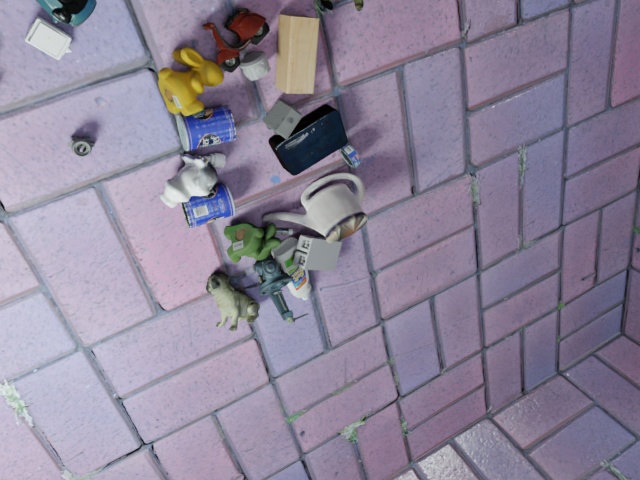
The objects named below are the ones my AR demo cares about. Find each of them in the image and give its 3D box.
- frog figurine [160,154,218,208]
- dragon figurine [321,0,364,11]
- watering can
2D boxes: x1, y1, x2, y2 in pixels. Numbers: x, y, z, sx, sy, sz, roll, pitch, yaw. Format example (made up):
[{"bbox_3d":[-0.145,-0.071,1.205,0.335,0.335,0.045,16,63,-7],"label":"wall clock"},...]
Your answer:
[{"bbox_3d":[-0.369,-0.155,1.460,0.160,0.138,0.121,-67,155,-8],"label":"frog figurine"},{"bbox_3d":[0.055,-0.793,1.425,0.406,0.123,0.244,31,80,-37],"label":"dragon figurine"},{"bbox_3d":[0.005,-0.084,1.668,0.349,0.228,0.102,-30,155,-6],"label":"watering can"}]
